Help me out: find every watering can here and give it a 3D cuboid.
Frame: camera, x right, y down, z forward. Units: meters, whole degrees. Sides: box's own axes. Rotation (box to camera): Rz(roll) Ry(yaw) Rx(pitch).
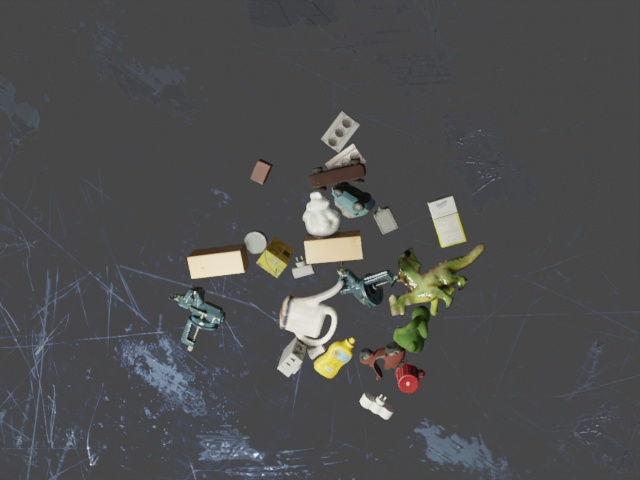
[{"bbox_3d":[-0.036,0.264,1.953,0.224,0.106,0.340,14,121,1],"label":"watering can"}]

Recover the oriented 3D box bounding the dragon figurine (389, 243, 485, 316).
[{"bbox_3d":[0.402,0.122,1.893,0.243,0.121,0.413,35,81,6],"label":"dragon figurine"}]

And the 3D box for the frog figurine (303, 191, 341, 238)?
[{"bbox_3d":[0.006,-0.094,1.875,0.137,0.125,0.156,6,118,24],"label":"frog figurine"}]
